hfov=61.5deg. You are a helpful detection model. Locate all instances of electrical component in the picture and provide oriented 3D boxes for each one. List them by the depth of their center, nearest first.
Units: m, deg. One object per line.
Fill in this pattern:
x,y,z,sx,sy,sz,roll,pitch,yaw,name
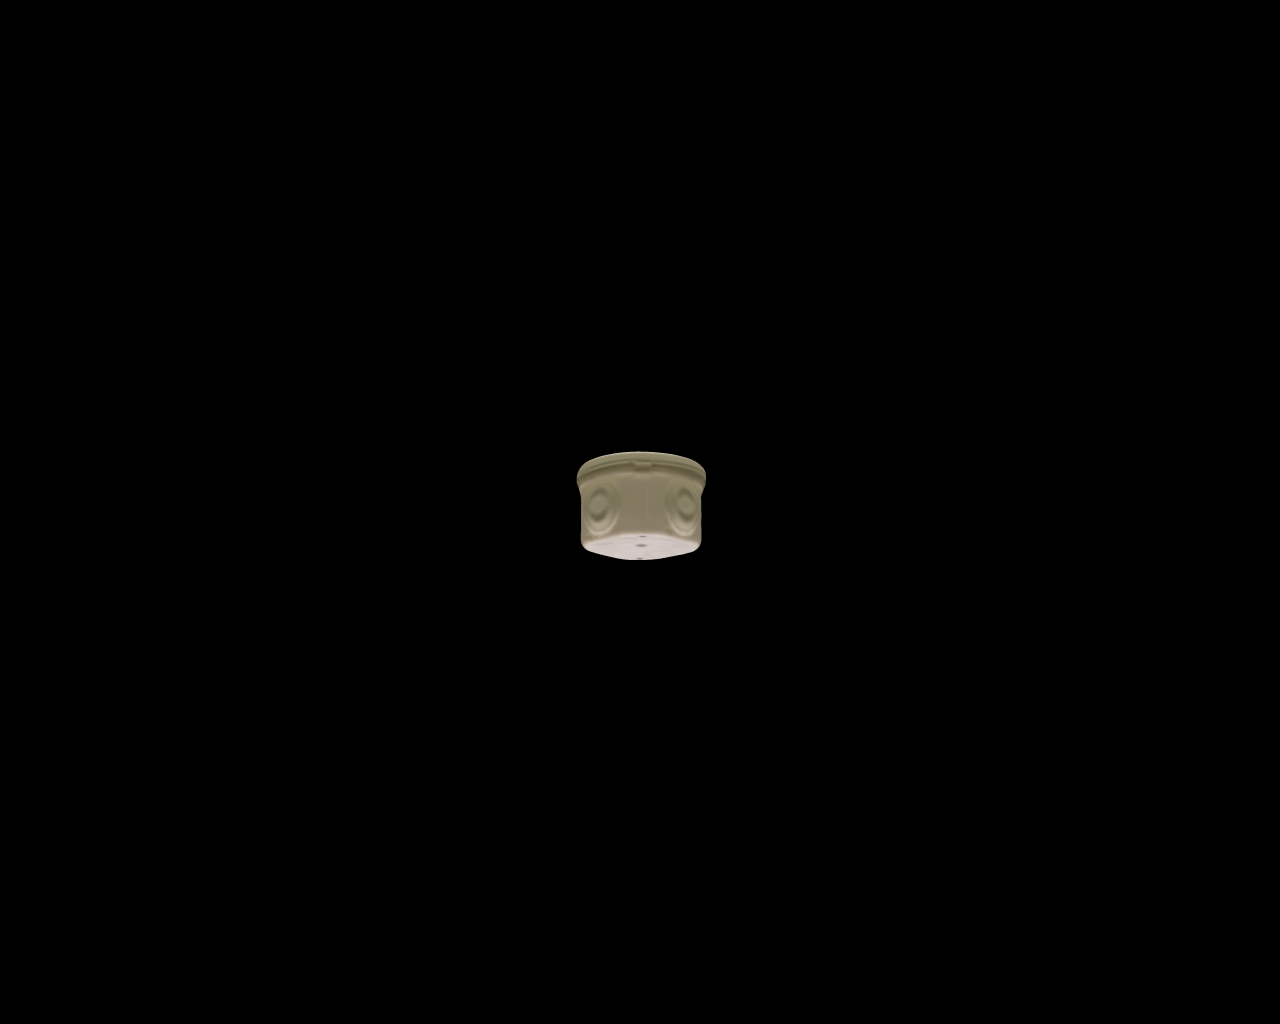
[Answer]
0.001,-0.003,0.650,0.080,0.051,0.080,0,-15,0,electrical component
